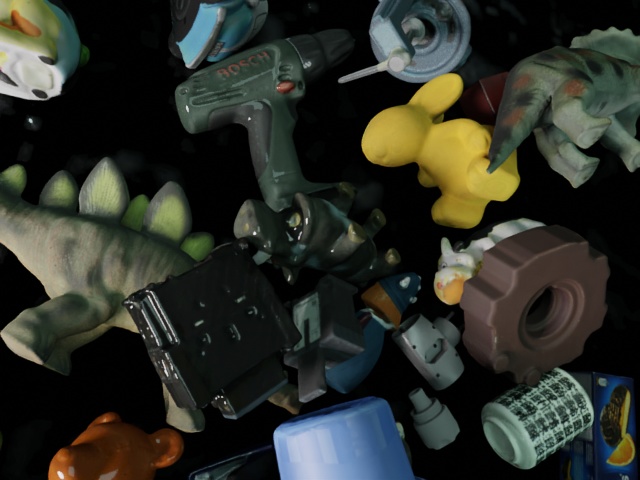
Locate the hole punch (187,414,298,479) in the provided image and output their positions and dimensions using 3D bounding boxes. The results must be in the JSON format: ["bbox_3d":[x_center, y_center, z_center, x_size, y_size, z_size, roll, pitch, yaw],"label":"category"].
[{"bbox_3d":[-0.056,0.255,0.512,0.116,0.092,0.142,-6,74,-49],"label":"hole punch"}]

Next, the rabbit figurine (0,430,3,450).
[{"bbox_3d":[-0.349,0.194,0.433,0.159,0.121,0.170,38,88,-13],"label":"rabbit figurine"}]

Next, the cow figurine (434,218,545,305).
[{"bbox_3d":[0.196,0.018,0.637,0.167,0.098,0.068,-14,122,-17],"label":"cow figurine"}]

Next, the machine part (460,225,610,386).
[{"bbox_3d":[0.238,0.071,0.588,0.179,0.056,0.179,-8,113,-20],"label":"machine part"}]

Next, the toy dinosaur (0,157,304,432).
[{"bbox_3d":[-0.196,0.034,0.508,0.471,0.105,0.198,34,62,-16],"label":"toy dinosaur"}]

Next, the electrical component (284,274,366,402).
[{"bbox_3d":[0.004,0.100,0.526,0.047,0.075,0.119,29,37,-35],"label":"electrical component"}]

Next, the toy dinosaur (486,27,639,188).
[{"bbox_3d":[0.298,-0.170,0.638,0.405,0.131,0.192,-9,50,-32],"label":"toy dinosaur"}]

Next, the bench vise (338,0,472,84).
[{"bbox_3d":[0.095,-0.269,0.629,0.223,0.129,0.241,53,36,-25],"label":"bench vise"}]

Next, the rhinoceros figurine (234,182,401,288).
[{"bbox_3d":[-0.001,-0.002,0.548,0.190,0.112,0.073,21,45,-47],"label":"rhinoceros figurine"}]

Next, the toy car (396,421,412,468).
[{"bbox_3d":[0.050,0.282,0.544,0.073,0.056,0.201,5,74,-9],"label":"toy car"}]

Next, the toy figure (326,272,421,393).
[{"bbox_3d":[0.055,0.092,0.586,0.058,0.064,0.154,36,71,6],"label":"toy figure"}]

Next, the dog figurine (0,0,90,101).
[{"bbox_3d":[-0.321,-0.267,0.539,0.191,0.108,0.219,9,72,-14],"label":"dog figurine"}]

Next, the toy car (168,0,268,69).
[{"bbox_3d":[-0.115,-0.271,0.611,0.103,0.109,0.161,2,63,-39],"label":"toy car"}]

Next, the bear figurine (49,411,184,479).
[{"bbox_3d":[-0.203,0.219,0.410,0.120,0.131,0.196,10,60,27],"label":"bear figurine"}]

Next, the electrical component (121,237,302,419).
[{"bbox_3d":[-0.085,0.080,0.462,0.115,0.058,0.134,-31,92,-30],"label":"electrical component"}]

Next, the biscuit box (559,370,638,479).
[{"bbox_3d":[0.325,0.259,0.628,0.063,0.059,0.202,11,75,-14],"label":"biscuit box"}]

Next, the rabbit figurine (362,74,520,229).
[{"bbox_3d":[0.137,-0.115,0.632,0.173,0.122,0.162,14,70,-6],"label":"rabbit figurine"}]

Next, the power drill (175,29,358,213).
[{"bbox_3d":[-0.030,-0.130,0.606,0.232,0.086,0.207,-19,87,-18],"label":"power drill"}]
